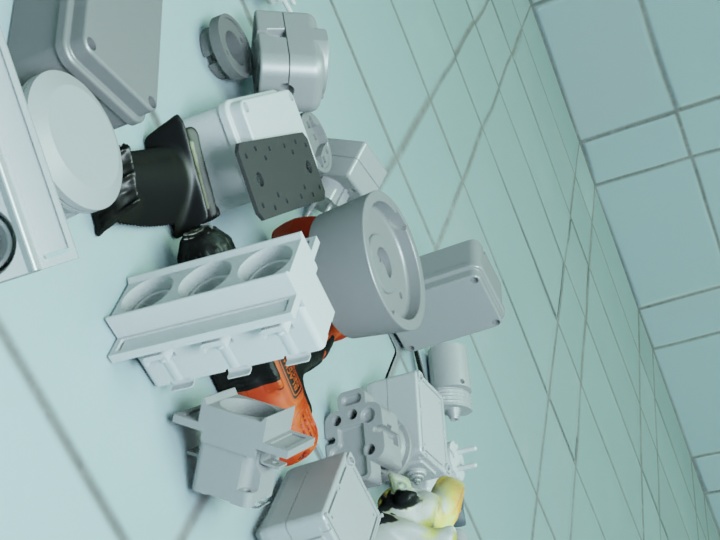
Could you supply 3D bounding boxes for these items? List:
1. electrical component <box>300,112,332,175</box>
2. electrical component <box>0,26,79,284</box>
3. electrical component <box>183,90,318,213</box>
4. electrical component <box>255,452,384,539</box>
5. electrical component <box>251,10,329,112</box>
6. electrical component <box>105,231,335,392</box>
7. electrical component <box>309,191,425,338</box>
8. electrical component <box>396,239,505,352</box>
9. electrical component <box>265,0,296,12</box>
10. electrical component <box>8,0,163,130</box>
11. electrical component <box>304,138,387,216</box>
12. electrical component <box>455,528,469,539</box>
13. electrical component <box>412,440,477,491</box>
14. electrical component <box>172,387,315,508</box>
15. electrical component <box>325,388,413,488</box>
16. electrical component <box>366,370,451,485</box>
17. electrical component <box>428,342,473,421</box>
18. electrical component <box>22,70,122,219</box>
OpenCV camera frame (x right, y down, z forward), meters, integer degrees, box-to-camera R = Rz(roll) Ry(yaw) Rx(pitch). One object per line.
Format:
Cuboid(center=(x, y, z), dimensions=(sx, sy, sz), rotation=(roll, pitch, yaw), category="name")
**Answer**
Cuboid(center=(-0.058, -0.103, 0.927), dimensions=(0.055, 0.047, 0.055), rotation=(51, 30, -45), category="electrical component")
Cuboid(center=(-0.191, -0.051, 0.513), dimensions=(0.063, 0.079, 0.121), rotation=(-176, -112, -81), category="electrical component")
Cuboid(center=(-0.085, -0.094, 0.836), dimensions=(0.078, 0.057, 0.113), rotation=(70, 21, -8), category="electrical component")
Cuboid(center=(-0.030, 0.183, 0.755), dimensions=(0.061, 0.061, 0.096), rotation=(64, 20, -16), category="electrical component")
Cuboid(center=(-0.060, -0.178, 0.919), dimensions=(0.095, 0.059, 0.053), rotation=(-101, -164, -47), category="electrical component")
Cuboid(center=(-0.082, 0.028, 0.657), dimensions=(0.078, 0.121, 0.063), rotation=(-75, 146, -54), category="electrical component")
Cuboid(center=(0.000, 0.000, 0.811), dimensions=(0.108, 0.060, 0.108), rotation=(47, 35, -48), category="electrical component")
Cuboid(center=(0.083, 0.028, 1.094), dimensions=(0.057, 0.113, 0.078), rotation=(-84, 150, -52), category="electrical component")
Cuboid(center=(-0.080, -0.274, 1.002), dimensions=(0.076, 0.047, 0.065), rotation=(58, 25, -35), category="electrical component")
Cuboid(center=(-0.167, -0.147, 0.666), dimensions=(0.078, 0.057, 0.113), rotation=(45, 34, -51), category="electrical component")
Cuboid(center=(-0.026, -0.075, 0.974), dimensions=(0.047, 0.066, 0.076), rotation=(50, 59, -46), category="electrical component")
Cuboid(center=(0.070, 0.282, 0.913), dimensions=(0.113, 0.078, 0.057), rotation=(65, 25, -21), category="electrical component")
Cuboid(center=(0.074, 0.181, 1.003), dimensions=(0.047, 0.076, 0.083), rotation=(56, 26, -38), category="electrical component")
Cuboid(center=(-0.075, 0.113, 0.680), dimensions=(0.042, 0.081, 0.063), rotation=(-11, 113, -68), category="electrical component")
Cuboid(center=(0.009, 0.144, 0.893), dimensions=(0.057, 0.058, 0.078), rotation=(39, 39, -52), category="electrical component")
Cuboid(center=(0.040, 0.149, 0.962), dimensions=(0.061, 0.061, 0.096), rotation=(47, 33, -48), category="electrical component")
Cuboid(center=(0.098, 0.123, 1.155), dimensions=(0.043, 0.043, 0.081), rotation=(45, 34, -51), category="electrical component")
Cuboid(center=(-0.173, -0.066, 0.597), dimensions=(0.080, 0.051, 0.080), rotation=(51, 30, -45), category="electrical component")
